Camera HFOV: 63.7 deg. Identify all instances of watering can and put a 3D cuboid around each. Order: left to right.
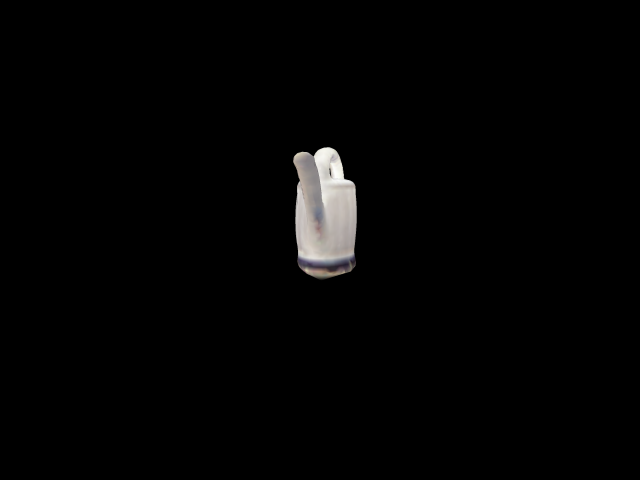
[{"bbox_3d":[0.003,-0.043,0.850,0.104,0.223,0.349,1,6,11],"label":"watering can"}]
